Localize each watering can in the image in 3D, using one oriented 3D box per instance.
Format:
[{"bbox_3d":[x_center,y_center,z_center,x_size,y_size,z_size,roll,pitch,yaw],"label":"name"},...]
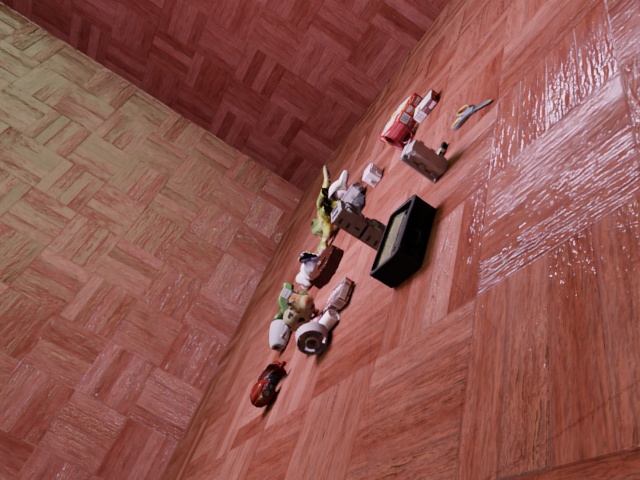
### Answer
[{"bbox_3d":[0.071,-0.167,2.486,0.228,0.104,0.342,-86,17,-66],"label":"watering can"}]

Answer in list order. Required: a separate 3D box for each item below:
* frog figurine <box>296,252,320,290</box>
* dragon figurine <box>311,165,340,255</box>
[{"bbox_3d":[-0.041,0.139,2.157,0.139,0.123,0.157,-119,25,-70],"label":"frog figurine"},{"bbox_3d":[0.007,-0.118,2.342,0.238,0.122,0.420,-49,38,45],"label":"dragon figurine"}]
